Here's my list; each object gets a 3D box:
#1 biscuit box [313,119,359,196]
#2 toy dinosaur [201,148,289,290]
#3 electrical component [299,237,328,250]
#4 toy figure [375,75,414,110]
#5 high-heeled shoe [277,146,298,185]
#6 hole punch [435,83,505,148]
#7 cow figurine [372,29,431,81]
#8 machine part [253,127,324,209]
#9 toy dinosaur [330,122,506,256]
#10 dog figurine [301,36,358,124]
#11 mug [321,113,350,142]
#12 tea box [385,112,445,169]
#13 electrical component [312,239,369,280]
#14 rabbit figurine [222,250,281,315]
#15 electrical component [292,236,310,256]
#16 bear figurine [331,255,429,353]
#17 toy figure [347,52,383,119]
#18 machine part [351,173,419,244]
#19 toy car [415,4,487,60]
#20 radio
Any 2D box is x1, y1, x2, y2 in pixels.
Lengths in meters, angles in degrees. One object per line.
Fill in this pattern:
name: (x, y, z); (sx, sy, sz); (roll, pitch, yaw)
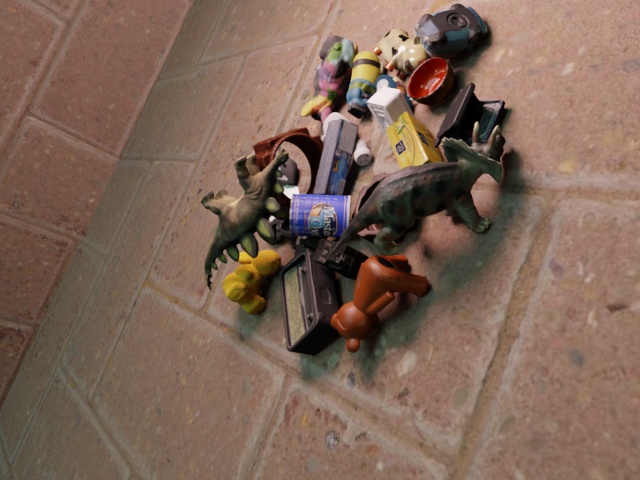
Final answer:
biscuit box: (0.039, -0.200, 1.367); (0.063, 0.059, 0.202); (8, 84, 58)
toy dinosaur: (-0.197, -0.050, 1.326); (0.198, 0.105, 0.471); (49, 126, 5)
electrical component: (-0.003, -0.004, 1.337); (0.021, 0.094, 0.063); (90, -170, -67)
toy figure: (0.186, -0.365, 1.361); (0.155, 0.058, 0.064); (-115, 23, -45)
high-heeled shoe: (-0.146, -0.197, 1.652); (0.249, 0.086, 0.145); (-34, 74, 56)
hole punch: (0.315, -0.253, 1.132); (0.116, 0.092, 0.142); (175, 117, -81)
cow figurine: (0.223, -0.478, 1.368); (0.127, 0.085, 0.195); (-51, 37, 24)
machine part: (-0.069, -0.177, 1.390); (0.087, 0.201, 0.200); (-1, 111, 55)
toy dinosaur: (0.188, -0.087, 1.028); (0.405, 0.191, 0.131); (-20, 34, 4)
dog figurine: (0.024, -0.437, 1.518); (0.191, 0.108, 0.219); (111, 180, -77)
mug: (0.042, -0.295, 1.470); (0.109, 0.080, 0.107); (-48, 29, 22)
tea box: (0.217, -0.190, 1.182); (0.068, 0.098, 0.170); (-38, 45, 28)
electrical component: (0.052, 0.047, 1.210); (0.134, 0.114, 0.058); (11, 74, 57)
rabbit figurine: (-0.175, 0.095, 1.465); (0.173, 0.121, 0.162); (-47, 28, 6)
electrical component: (-0.032, 0.009, 1.385); (0.075, 0.047, 0.119); (-16, 56, 44)
bear figurine: (0.114, 0.132, 1.111); (0.120, 0.132, 0.195); (49, 125, 52)
toy figure: (0.118, -0.420, 1.443); (0.082, 0.089, 0.180); (5, 69, 42)
machine part: (0.153, -0.072, 1.216); (0.179, 0.056, 0.179); (-27, 49, 35)
toy car: (0.297, -0.470, 1.250); (0.162, 0.102, 0.109); (-20, 65, -13)
radio: (-0.026, 0.140, 1.262); (0.131, 0.073, 0.230); (-46, 41, 37)
